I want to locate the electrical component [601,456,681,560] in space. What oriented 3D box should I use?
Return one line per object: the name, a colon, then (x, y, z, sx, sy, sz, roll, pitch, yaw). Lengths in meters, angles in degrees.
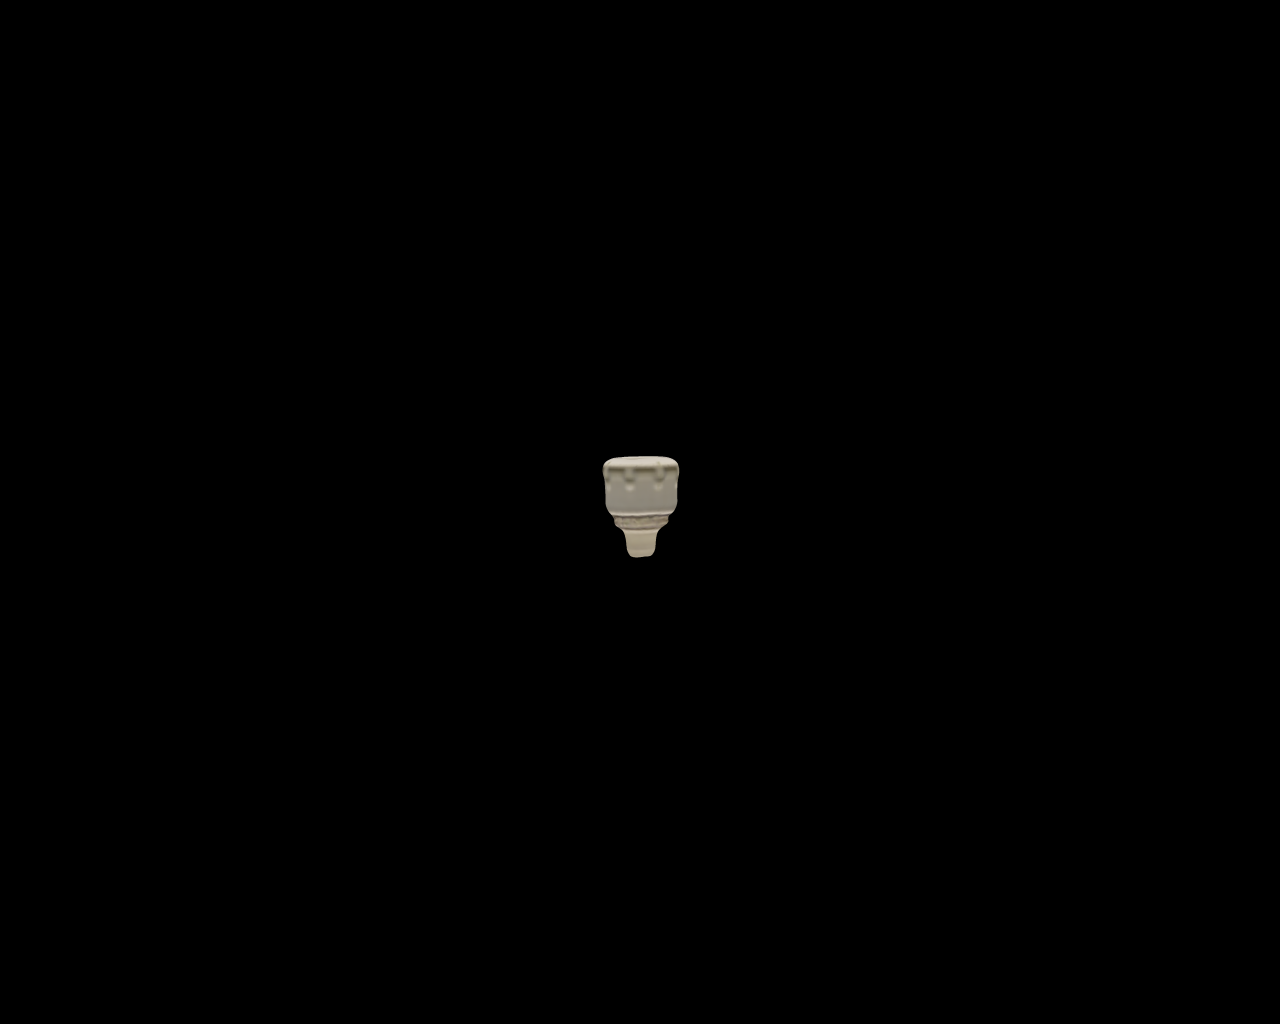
electrical component: (0.001, -0.003, 0.650, 0.048, 0.062, 0.048, 0, 5, 0)
